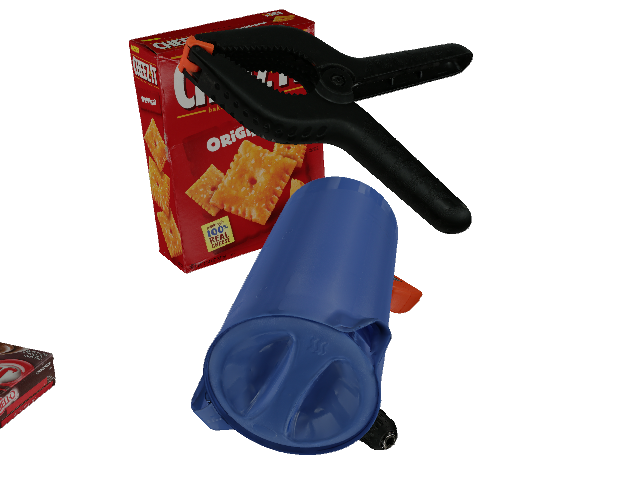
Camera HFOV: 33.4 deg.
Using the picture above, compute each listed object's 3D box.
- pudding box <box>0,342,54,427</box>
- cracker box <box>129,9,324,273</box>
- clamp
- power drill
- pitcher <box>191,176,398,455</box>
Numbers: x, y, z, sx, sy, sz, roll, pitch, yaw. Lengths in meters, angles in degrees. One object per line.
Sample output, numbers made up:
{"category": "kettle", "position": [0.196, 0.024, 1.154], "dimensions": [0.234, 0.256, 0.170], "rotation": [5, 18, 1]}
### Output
{"category": "pudding box", "position": [-0.312, 0.127, 0.966], "dimensions": [0.114, 0.039, 0.089], "rotation": [7, 22, 20]}
{"category": "cracker box", "position": [-0.080, -0.095, 1.009], "dimensions": [0.164, 0.214, 0.072], "rotation": [-18, 29, -27]}
{"category": "clamp", "position": [0.011, -0.086, 0.702], "dimensions": [0.209, 0.164, 0.036], "rotation": [10, -38, -15]}
{"category": "power drill", "position": [0.050, 0.130, 1.250], "dimensions": [0.057, 0.188, 0.185], "rotation": [13, 13, -41]}
{"category": "pitcher", "position": [-0.011, 0.053, 0.879], "dimensions": [0.149, 0.145, 0.242], "rotation": [10, 33, 5]}
